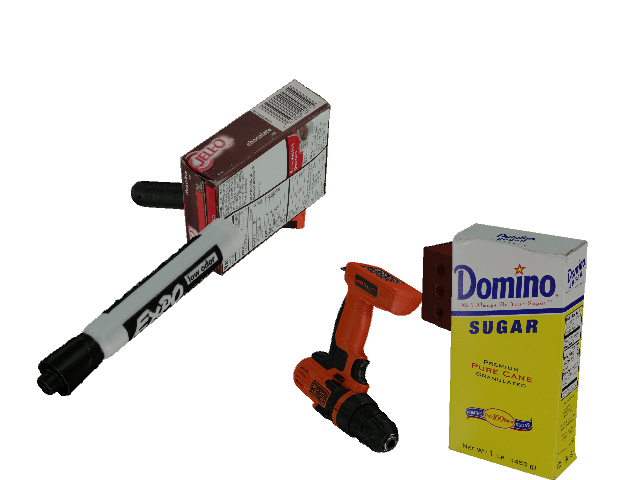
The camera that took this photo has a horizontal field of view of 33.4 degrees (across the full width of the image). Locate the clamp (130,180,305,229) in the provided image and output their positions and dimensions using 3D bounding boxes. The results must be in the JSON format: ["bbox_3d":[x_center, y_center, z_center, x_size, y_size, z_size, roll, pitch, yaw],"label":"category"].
[{"bbox_3d":[-0.096,-0.041,1.034,0.172,0.039,0.120,16,30,37],"label":"clamp"}]

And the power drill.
[{"bbox_3d":[0.052,0.133,1.249,0.057,0.188,0.185,13,13,-41],"label":"power drill"}]

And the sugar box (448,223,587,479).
[{"bbox_3d":[0.145,0.081,0.796,0.093,0.176,0.048,10,22,35],"label":"sugar box"}]

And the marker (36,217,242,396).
[{"bbox_3d":[-0.080,0.029,0.482,0.020,0.020,0.120,0,32,45],"label":"marker"}]

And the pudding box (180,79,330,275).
[{"bbox_3d":[-0.042,-0.042,0.724,0.039,0.090,0.113,36,55,26],"label":"pudding box"}]

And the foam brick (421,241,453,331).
[{"bbox_3d":[0.135,0.045,1.049,0.051,0.078,0.053,-12,20,-34],"label":"foam brick"}]
